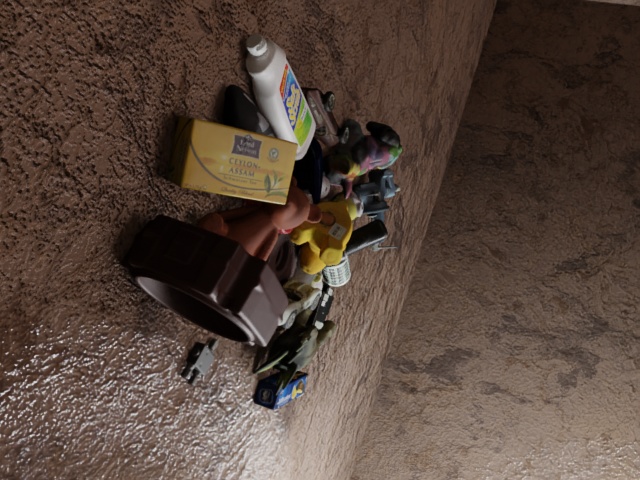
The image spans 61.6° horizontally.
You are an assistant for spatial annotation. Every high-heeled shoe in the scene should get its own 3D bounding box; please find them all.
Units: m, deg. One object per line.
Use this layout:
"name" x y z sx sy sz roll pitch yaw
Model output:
"high-heeled shoe" -0.111 -0.178 0.933 0.249 0.086 0.145 -55 127 -84

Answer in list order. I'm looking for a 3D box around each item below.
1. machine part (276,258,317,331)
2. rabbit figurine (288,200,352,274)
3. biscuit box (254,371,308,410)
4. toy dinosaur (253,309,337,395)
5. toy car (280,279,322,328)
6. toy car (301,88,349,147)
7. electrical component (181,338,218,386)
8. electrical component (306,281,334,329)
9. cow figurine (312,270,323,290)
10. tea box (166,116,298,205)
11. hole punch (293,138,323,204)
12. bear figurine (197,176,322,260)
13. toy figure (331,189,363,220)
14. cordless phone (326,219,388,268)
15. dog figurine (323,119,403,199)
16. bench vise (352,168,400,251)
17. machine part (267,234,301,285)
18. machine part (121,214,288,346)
"machine part" -0.075 0.117 1.210 0.079 0.079 0.243 85 28 -46
"rabbit figurine" -0.002 -0.003 1.140 0.173 0.122 0.162 109 4 -48
"biscuit box" -0.096 0.378 1.379 0.202 0.063 0.059 9 96 -71
"toy dinosaur" -0.054 0.241 1.209 0.198 0.105 0.471 -52 173 -29
"toy car" -0.061 0.122 1.078 0.202 0.074 0.056 -26 131 -63
"toy car" -0.001 -0.247 1.103 0.202 0.089 0.053 49 55 -69
"electrical component" -0.217 0.215 0.976 0.063 0.021 0.094 78 34 -53
"electrical component" -0.011 0.176 1.462 0.114 0.058 0.134 51 56 -69
"cow figurine" -0.018 0.086 1.353 0.098 0.068 0.167 -35 140 -69
"tea box" -0.125 -0.113 0.780 0.169 0.068 0.098 5 101 -35
"hole punch" -0.027 -0.146 1.121 0.116 0.092 0.142 -55 150 -51
"bear figurine" -0.092 -0.030 0.896 0.196 0.120 0.132 -35 179 -9
"toy figure" 0.064 -0.083 1.383 0.089 0.082 0.180 -46 -172 3
"cordless phone" 0.052 -0.027 1.234 0.146 0.184 0.088 67 22 5
"dog figurine" 0.102 -0.193 1.316 0.219 0.192 0.108 -76 174 -46
"bench vise" 0.169 -0.090 1.623 0.223 0.129 0.240 -21 108 -57
"machine part" -0.094 0.032 1.120 0.179 0.056 0.179 15 90 -71
"machine part" -0.157 0.063 0.750 0.087 0.201 0.201 -63 159 -22
